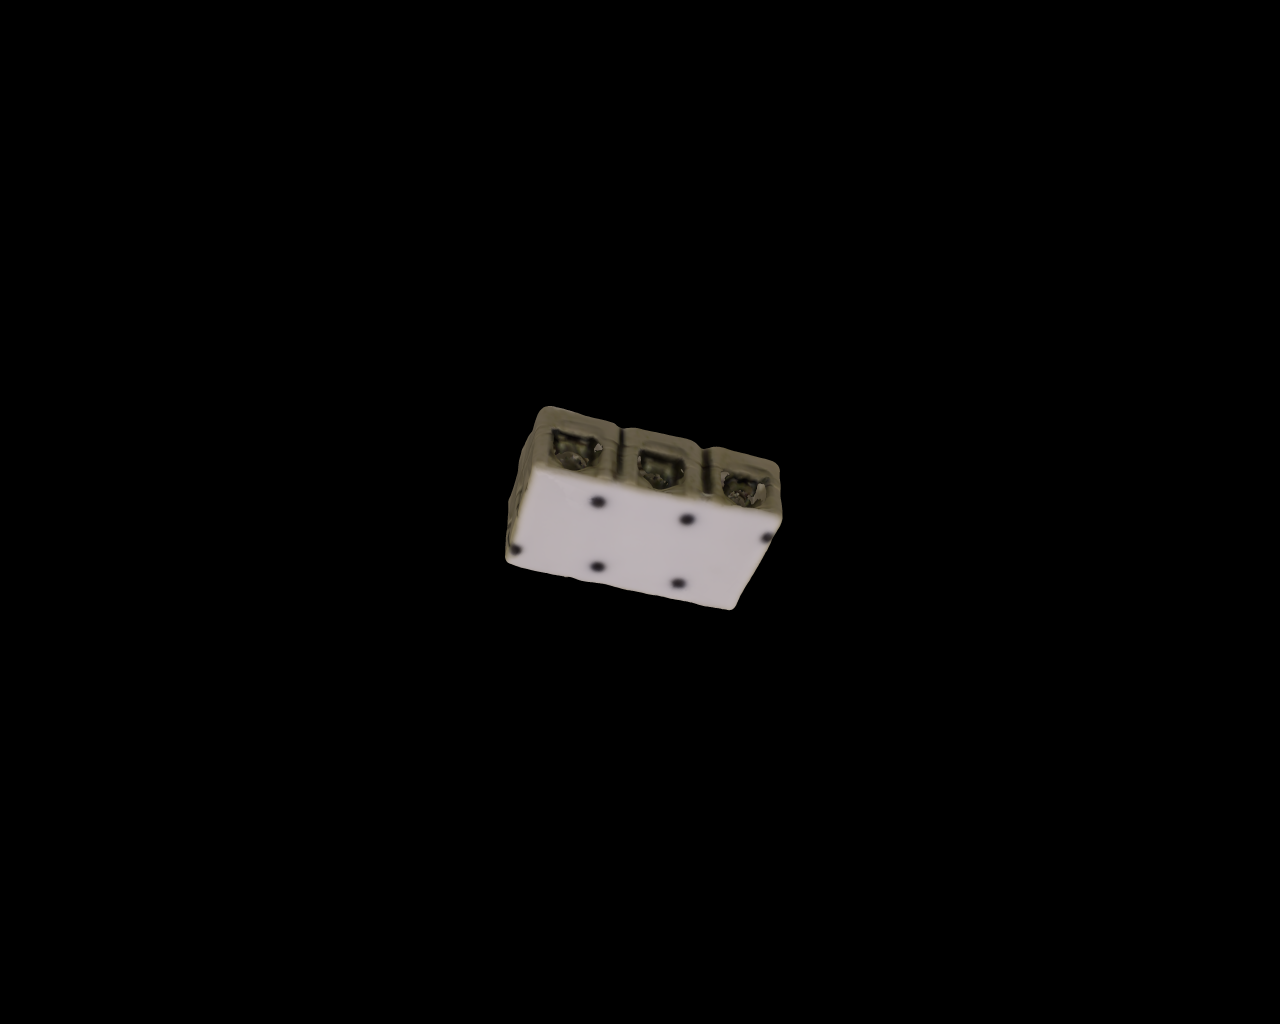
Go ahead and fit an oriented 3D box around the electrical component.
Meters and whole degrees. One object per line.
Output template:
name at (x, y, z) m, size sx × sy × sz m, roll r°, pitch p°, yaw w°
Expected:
electrical component at (0.001, -0.003, 0.650) m, size 0.150 × 0.062 × 0.089 m, roll 13°, pitch -47°, yaw -12°
